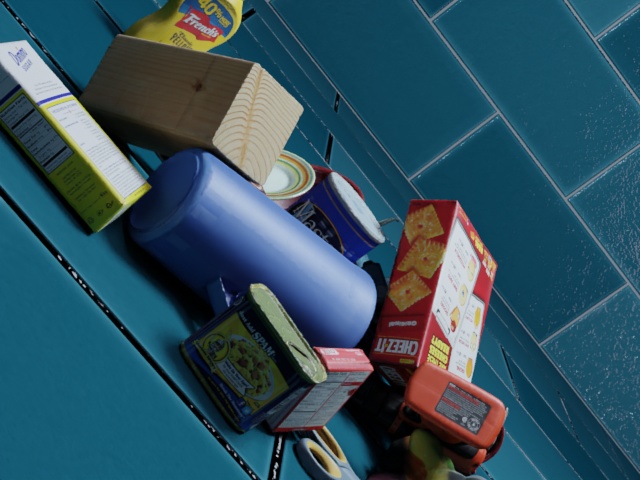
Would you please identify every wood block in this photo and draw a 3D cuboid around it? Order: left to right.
[{"bbox_3d":[-0.133,-0.133,1.067,0.206,0.091,0.090,19,-13,39],"label":"wood block"}]

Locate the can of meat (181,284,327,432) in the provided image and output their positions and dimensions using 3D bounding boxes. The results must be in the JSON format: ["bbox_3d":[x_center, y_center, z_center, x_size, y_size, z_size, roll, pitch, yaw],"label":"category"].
[{"bbox_3d":[-0.058,0.103,0.919,0.102,0.084,0.057,54,12,8],"label":"can of meat"}]

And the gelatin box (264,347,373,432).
[{"bbox_3d":[-0.003,0.137,0.980,0.073,0.089,0.030,9,36,-52],"label":"gelatin box"}]

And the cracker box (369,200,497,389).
[{"bbox_3d":[0.138,0.083,1.276,0.164,0.072,0.213,49,51,-51],"label":"cracker box"}]

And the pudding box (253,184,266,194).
[{"bbox_3d":[-0.112,-0.071,1.297,0.089,0.039,0.113,26,26,-41],"label":"pudding box"}]

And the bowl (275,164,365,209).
[{"bbox_3d":[-0.024,-0.040,1.423,0.162,0.162,0.055,-111,-156,-52],"label":"bowl"}]

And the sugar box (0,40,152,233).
[{"bbox_3d":[-0.229,-0.093,0.935,0.176,0.048,0.093,48,12,-6],"label":"sugar box"}]

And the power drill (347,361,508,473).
[{"bbox_3d":[0.112,0.183,1.153,0.184,0.057,0.188,28,-17,3],"label":"power drill"}]

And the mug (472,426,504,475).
[{"bbox_3d":[0.205,0.266,1.480,0.081,0.093,0.117,-74,157,-81],"label":"mug"}]

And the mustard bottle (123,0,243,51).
[{"bbox_3d":[-0.162,-0.292,1.407,0.096,0.192,0.058,43,15,-38],"label":"mustard bottle"}]

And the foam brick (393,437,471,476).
[{"bbox_3d":[0.135,0.260,1.281,0.078,0.053,0.051,44,15,-35],"label":"foam brick"}]

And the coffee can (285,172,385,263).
[{"bbox_3d":[-0.008,0.002,1.268,0.102,0.140,0.103,50,12,-15],"label":"coffee can"}]

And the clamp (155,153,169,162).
[{"bbox_3d":[-0.124,-0.029,1.171,0.171,0.039,0.120,44,28,-45],"label":"clamp"}]

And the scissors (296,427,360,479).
[{"bbox_3d":[0.036,0.248,1.026,0.202,0.016,0.096,53,13,1],"label":"scissors"}]

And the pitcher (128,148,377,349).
[{"bbox_3d":[-0.067,0.029,1.030,0.242,0.145,0.149,41,-8,-33],"label":"pitcher"}]
